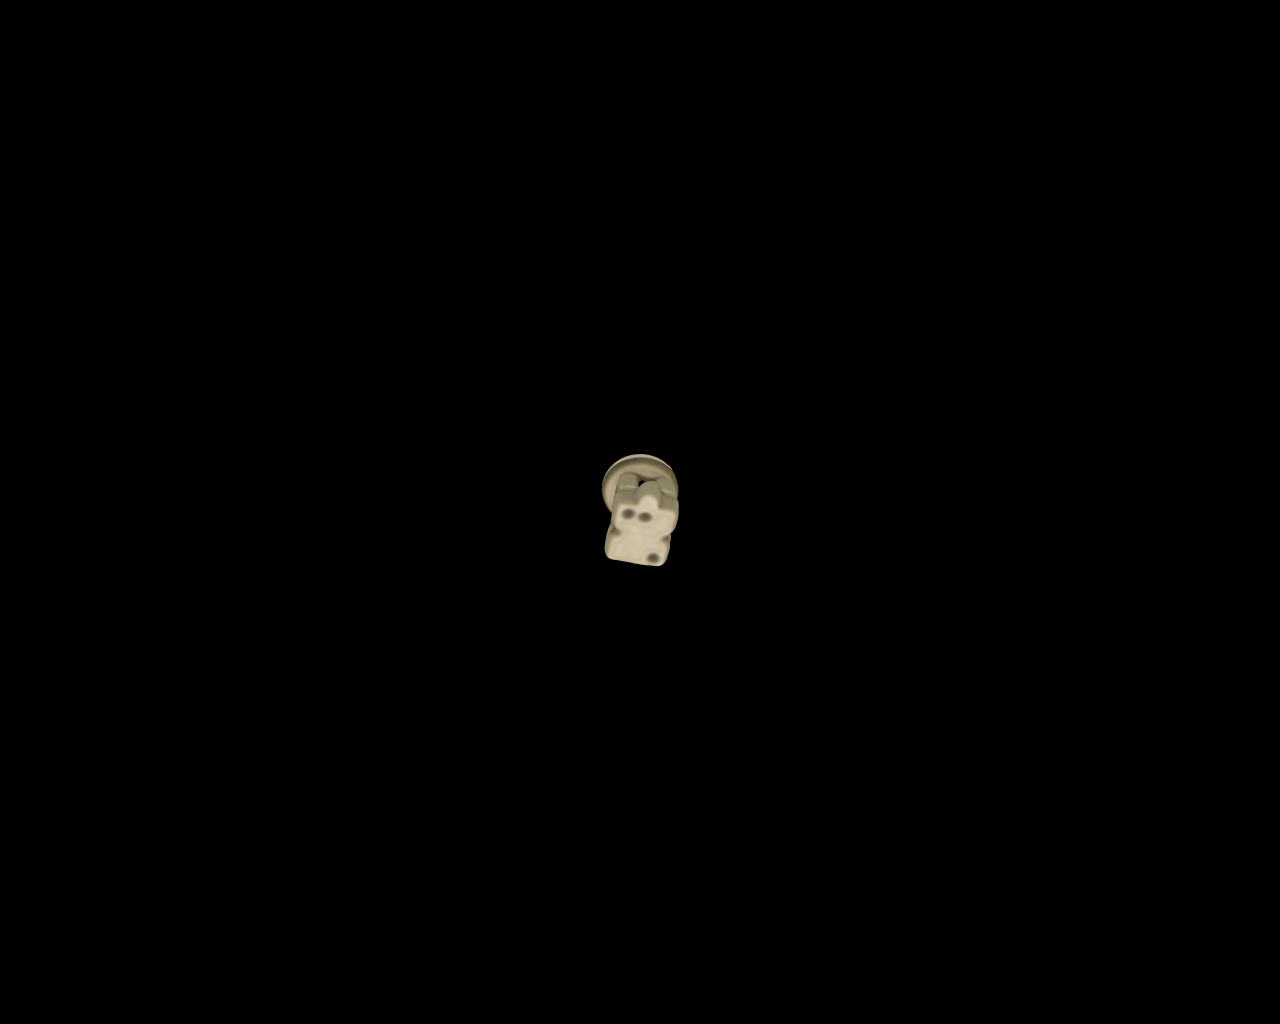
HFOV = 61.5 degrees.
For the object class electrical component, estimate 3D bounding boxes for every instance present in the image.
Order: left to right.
[{"bbox_3d":[0.001,-0.003,0.650,0.048,0.066,0.055,9,36,-7],"label":"electrical component"}]
